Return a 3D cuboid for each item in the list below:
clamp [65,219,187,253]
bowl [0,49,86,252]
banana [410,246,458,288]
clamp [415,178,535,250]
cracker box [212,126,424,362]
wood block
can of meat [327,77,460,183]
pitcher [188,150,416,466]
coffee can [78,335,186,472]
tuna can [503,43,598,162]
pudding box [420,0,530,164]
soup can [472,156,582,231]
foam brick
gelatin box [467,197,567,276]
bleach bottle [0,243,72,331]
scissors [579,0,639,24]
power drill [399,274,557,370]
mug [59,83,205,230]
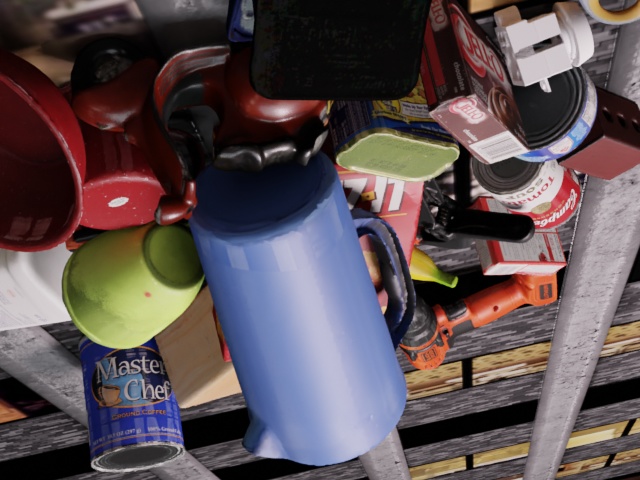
[{"bbox_3d":[-0.133,-0.001,0.943,0.209,0.036,0.165,-3,155,-35],"label":"clamp"},{"bbox_3d":[-0.211,-0.070,0.695,0.162,0.055,0.162,16,134,16],"label":"bowl"},{"bbox_3d":[0.043,0.005,1.020,0.197,0.037,0.070,17,175,-33],"label":"banana"},{"bbox_3d":[0.107,-0.026,0.969,0.120,0.039,0.172,34,163,-14],"label":"clamp"},{"bbox_3d":[-0.006,0.001,0.896,0.164,0.072,0.214,-7,135,-13],"label":"cracker box"},{"bbox_3d":[-0.081,0.093,1.089,0.090,0.090,0.206,-11,163,-35],"label":"wood block"},{"bbox_3d":[0.049,-0.094,0.778,0.101,0.084,0.058,8,149,-37],"label":"can of meat"},{"bbox_3d":[-0.010,0.041,0.805,0.145,0.149,0.243,-6,132,10],"label":"pitcher"},{"bbox_3d":[-0.208,0.173,1.177,0.102,0.140,0.103,-10,156,-5],"label":"coffee can"},{"bbox_3d":[0.165,-0.103,0.809,0.086,0.086,0.033,-24,155,25],"label":"tuna can"},{"bbox_3d":[0.104,-0.113,0.755,0.039,0.090,0.113,-20,155,22],"label":"pudding box"},{"bbox_3d":[0.184,-0.056,0.943,0.069,0.068,0.102,-23,152,23],"label":"soup can"},{"bbox_3d":[0.238,-0.090,0.910,0.078,0.053,0.051,10,148,-40],"label":"foam brick"},{"bbox_3d":[0.194,-0.003,1.056,0.089,0.073,0.030,1,154,-28],"label":"gelatin box"},{"bbox_3d":[-0.327,0.042,0.915,0.251,0.068,0.102,-10,139,20],"label":"bleach bottle"},{"bbox_3d":[0.152,-0.176,0.710,0.201,0.016,0.096,-10,140,-4],"label":"scissors"},{"bbox_3d":[0.164,0.066,1.164,0.187,0.057,0.184,-27,155,1],"label":"power drill"},{"bbox_3d":[-0.138,-0.059,0.773,0.117,0.081,0.093,5,151,-33],"label":"mug"}]
